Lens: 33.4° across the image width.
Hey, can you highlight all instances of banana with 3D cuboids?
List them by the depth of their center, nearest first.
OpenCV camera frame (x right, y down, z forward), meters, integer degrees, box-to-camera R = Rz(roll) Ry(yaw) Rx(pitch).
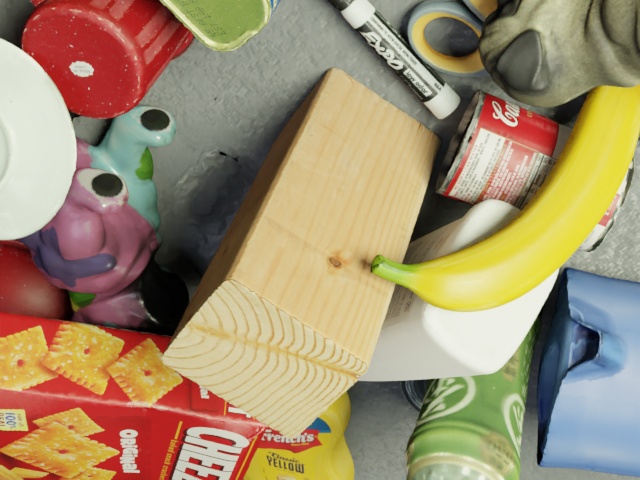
[{"bbox_3d":[0.121,-0.020,0.586,0.069,0.197,0.037,55,164,-17],"label":"banana"}]

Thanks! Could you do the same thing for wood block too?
[{"bbox_3d":[-0.004,0.000,0.642,0.090,0.206,0.090,33,133,-9],"label":"wood block"}]

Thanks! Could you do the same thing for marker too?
[{"bbox_3d":[0.039,-0.121,0.647,0.121,0.020,0.020,43,130,-19],"label":"marker"}]

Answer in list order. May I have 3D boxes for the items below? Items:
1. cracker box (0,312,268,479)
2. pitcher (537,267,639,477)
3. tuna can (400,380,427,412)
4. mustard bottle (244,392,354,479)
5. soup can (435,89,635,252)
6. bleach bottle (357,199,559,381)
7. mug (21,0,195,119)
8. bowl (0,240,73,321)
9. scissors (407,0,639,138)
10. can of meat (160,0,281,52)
[{"bbox_3d":[-0.156,0.135,0.802,0.213,0.072,0.164,10,143,-10],"label":"cracker box"},{"bbox_3d":[0.266,0.102,0.699,0.243,0.149,0.145,9,117,9],"label":"pitcher"},{"bbox_3d":[0.104,0.103,0.812,0.086,0.033,0.086,11,133,12],"label":"tuna can"},{"bbox_3d":[-0.022,0.145,0.880,0.096,0.058,0.192,11,133,16],"label":"mustard bottle"},{"bbox_3d":[0.130,-0.041,0.651,0.102,0.068,0.069,22,134,-1],"label":"soup can"},{"bbox_3d":[0.052,0.046,0.716,0.068,0.102,0.251,37,160,-13],"label":"bleach bottle"},{"bbox_3d":[-0.138,-0.137,0.656,0.093,0.081,0.117,-23,119,35],"label":"mug"},{"bbox_3d":[-0.260,0.073,0.907,0.162,0.055,0.162,11,133,12],"label":"bowl"},{"bbox_3d":[0.131,-0.094,0.638,0.096,0.016,0.201,-28,115,34],"label":"scissors"},{"bbox_3d":[-0.060,-0.167,0.599,0.102,0.083,0.058,44,130,-19],"label":"can of meat"}]
